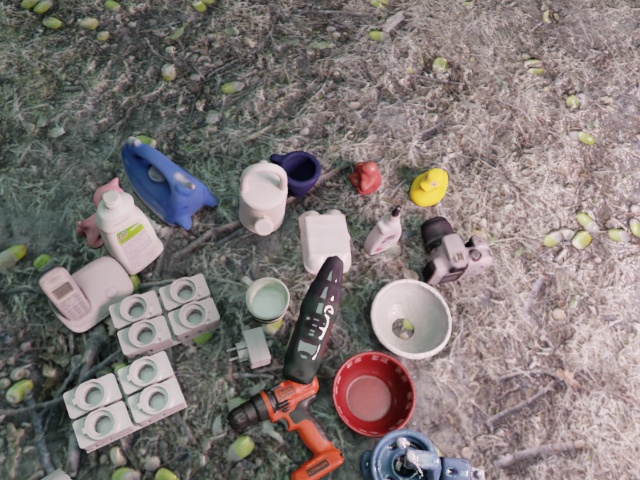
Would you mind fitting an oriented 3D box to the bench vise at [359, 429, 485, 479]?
[{"bbox_3d":[0.185,0.379,0.983,0.207,0.220,0.121,-7,65,-11],"label":"bench vise"}]

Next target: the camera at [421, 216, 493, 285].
[{"bbox_3d":[0.287,0.012,1.244,0.143,0.101,0.136,-12,66,-13],"label":"camera"}]

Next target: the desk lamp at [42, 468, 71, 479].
[{"bbox_3d":[-0.429,0.455,0.861,0.203,0.213,0.118,-35,73,-22],"label":"desk lamp"}]

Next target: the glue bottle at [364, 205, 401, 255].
[{"bbox_3d":[0.143,-0.027,1.202,0.078,0.173,0.037,-26,70,-19],"label":"glue bottle"}]

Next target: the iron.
[{"bbox_3d":[-0.342,-0.145,1.209,0.258,0.141,0.119,38,65,11],"label":"iron"}]

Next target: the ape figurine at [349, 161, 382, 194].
[{"bbox_3d":[0.106,-0.149,1.302,0.076,0.092,0.078,14,63,-1],"label":"ape figurine"}]

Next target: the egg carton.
[{"bbox_3d":[0.011,0.004,1.226,0.107,0.069,0.150,-4,65,-10],"label":"egg carton"}]

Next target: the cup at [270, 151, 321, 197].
[{"bbox_3d":[-0.060,-0.142,1.273,0.117,0.095,0.092,25,63,5],"label":"cup"}]

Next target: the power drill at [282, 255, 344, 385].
[{"bbox_3d":[-0.014,0.164,1.066,0.075,0.208,0.230,17,63,1],"label":"power drill"}]

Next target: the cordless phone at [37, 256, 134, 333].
[{"bbox_3d":[-0.435,0.081,1.059,0.094,0.185,0.148,42,66,13],"label":"cordless phone"}]

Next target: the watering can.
[{"bbox_3d":[-0.115,-0.091,1.185,0.101,0.194,0.172,-20,68,-17],"label":"watering can"}]

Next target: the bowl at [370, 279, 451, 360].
[{"bbox_3d":[0.177,0.169,1.166,0.167,0.075,0.167,3,64,-6],"label":"bowl"}]

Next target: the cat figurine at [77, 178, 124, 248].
[{"bbox_3d":[-0.442,-0.061,1.166,0.067,0.118,0.128,38,65,11],"label":"cat figurine"}]

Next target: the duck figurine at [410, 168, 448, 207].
[{"bbox_3d":[0.259,-0.134,1.321,0.105,0.086,0.077,-39,75,-23],"label":"duck figurine"}]
